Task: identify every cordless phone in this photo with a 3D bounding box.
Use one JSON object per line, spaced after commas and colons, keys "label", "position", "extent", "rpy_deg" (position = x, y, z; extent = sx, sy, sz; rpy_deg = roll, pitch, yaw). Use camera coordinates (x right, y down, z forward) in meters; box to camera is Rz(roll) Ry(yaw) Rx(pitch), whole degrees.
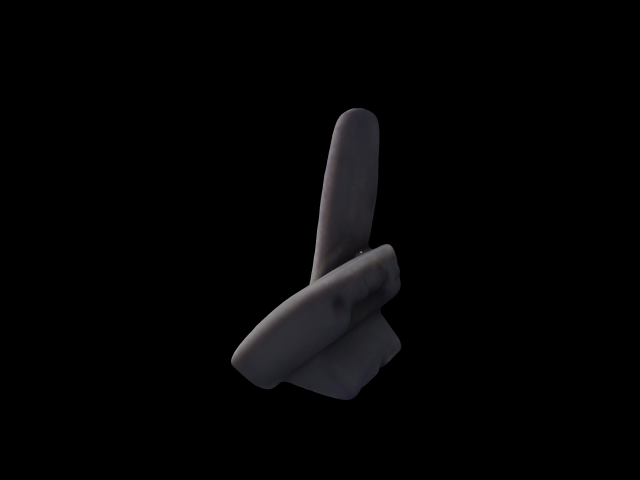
{"label": "cordless phone", "position": [0.004, 0.001, 0.400], "extent": [0.094, 0.185, 0.148], "rpy_deg": [4, 11, 21]}
